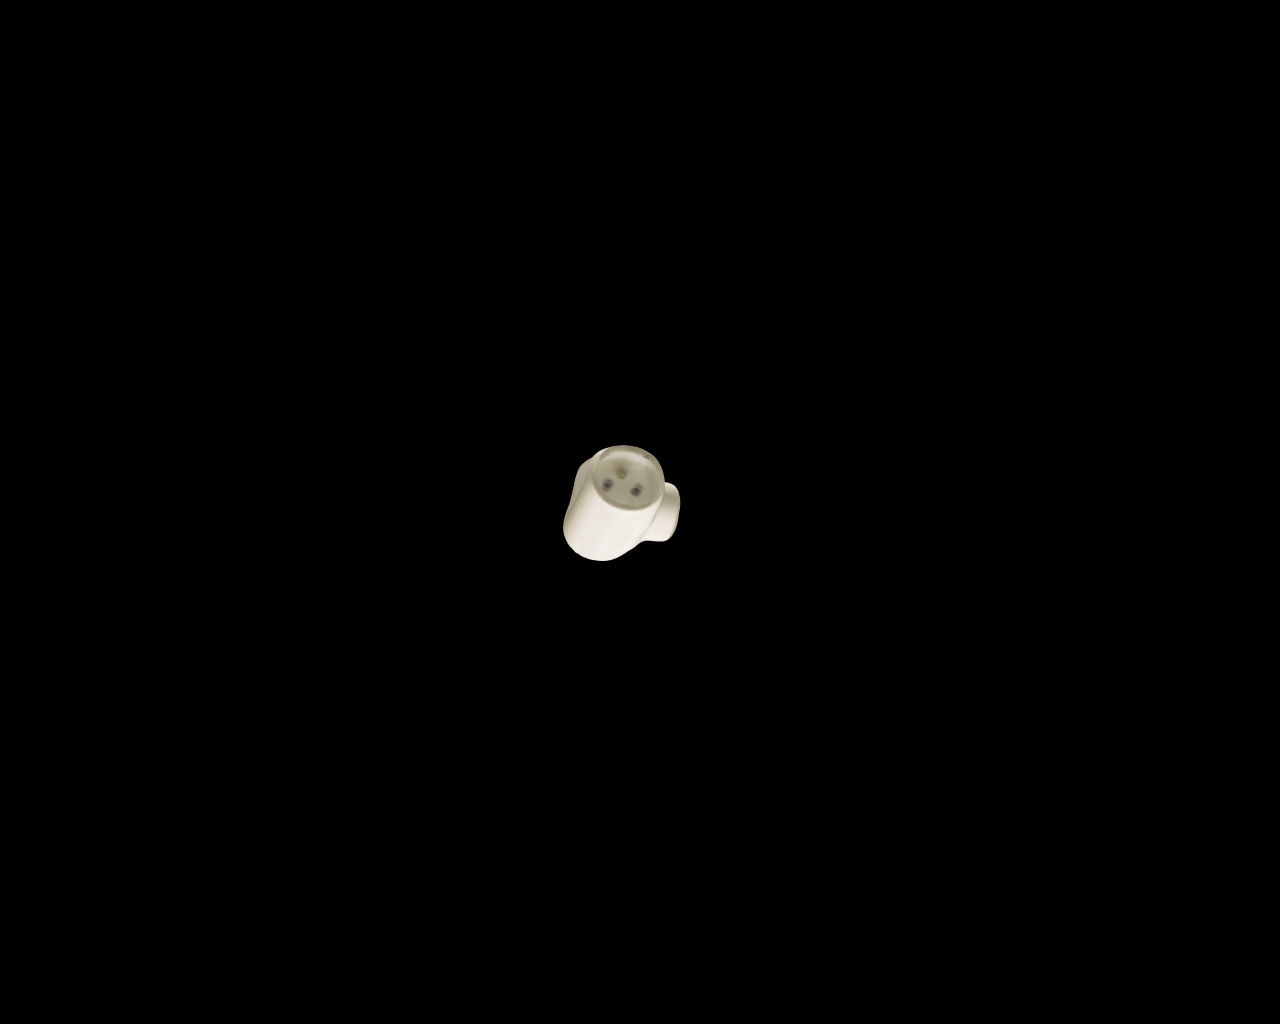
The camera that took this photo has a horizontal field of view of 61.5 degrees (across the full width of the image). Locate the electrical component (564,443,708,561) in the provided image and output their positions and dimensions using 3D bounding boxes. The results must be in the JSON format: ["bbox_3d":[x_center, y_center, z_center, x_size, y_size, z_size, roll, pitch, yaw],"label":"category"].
[{"bbox_3d":[0.001,-0.003,0.650,0.079,0.043,0.077,7,-27,-14],"label":"electrical component"}]
